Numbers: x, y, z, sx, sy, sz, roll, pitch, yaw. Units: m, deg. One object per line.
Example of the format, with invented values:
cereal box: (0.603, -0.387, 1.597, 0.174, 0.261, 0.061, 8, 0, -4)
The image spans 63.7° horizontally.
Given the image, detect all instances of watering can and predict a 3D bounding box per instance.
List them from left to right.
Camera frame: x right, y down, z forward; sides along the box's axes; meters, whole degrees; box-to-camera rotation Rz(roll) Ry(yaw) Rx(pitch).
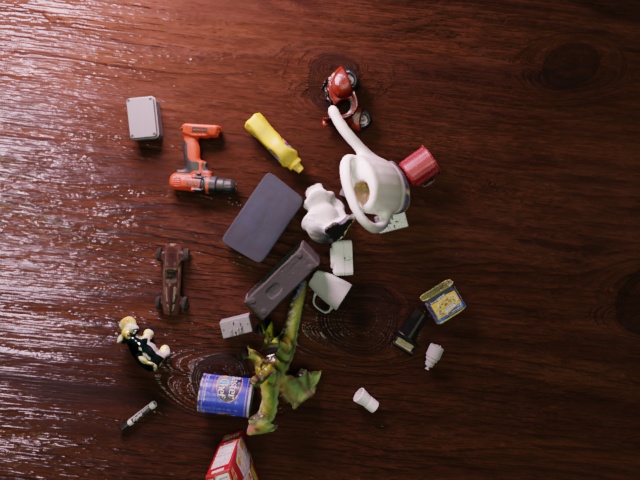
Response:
watering can: (0.129, -0.184, 1.357, 0.103, 0.351, 0.224, -24, -18, 41)

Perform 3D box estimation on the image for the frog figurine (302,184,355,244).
frog figurine: (0.004, -0.071, 1.414, 0.139, 0.162, 0.120, -34, -31, -19)

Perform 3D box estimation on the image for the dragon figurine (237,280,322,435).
dragon figurine: (-0.084, 0.337, 1.406, 0.122, 0.417, 0.239, 4, -40, 48)
